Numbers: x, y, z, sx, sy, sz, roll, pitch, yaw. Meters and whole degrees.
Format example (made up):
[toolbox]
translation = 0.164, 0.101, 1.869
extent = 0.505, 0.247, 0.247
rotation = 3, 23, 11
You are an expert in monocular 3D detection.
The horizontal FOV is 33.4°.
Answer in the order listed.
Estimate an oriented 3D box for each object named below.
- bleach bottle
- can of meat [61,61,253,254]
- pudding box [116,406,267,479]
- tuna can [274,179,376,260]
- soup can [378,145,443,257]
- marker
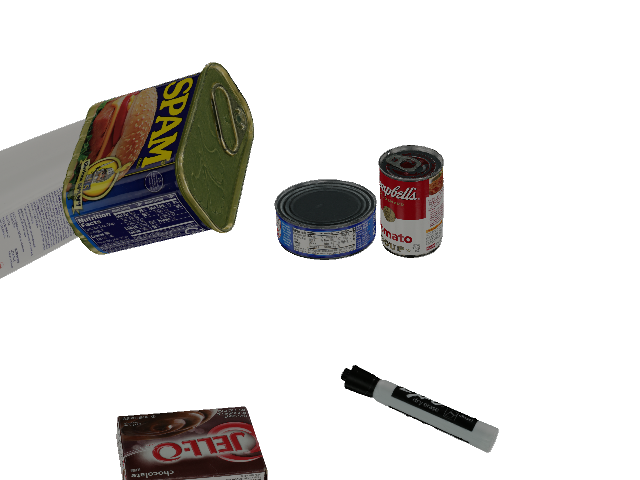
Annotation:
[bleach bottle]
translation = -0.179, -0.051, 0.840
extent = 0.250, 0.068, 0.103
rotation = -27, -27, -23
[can of meat]
translation = -0.092, -0.045, 0.607
extent = 0.084, 0.102, 0.057
rotation = -12, -44, 23
[pudding box]
translation = -0.106, 0.178, 0.868
extent = 0.113, 0.039, 0.090
rotation = -4, 25, -14
[tuna can]
translation = 0.005, -0.018, 0.901
extent = 0.086, 0.034, 0.086
rotation = -2, 30, 1
[soup can]
translation = 0.097, -0.041, 1.138
extent = 0.068, 0.102, 0.068
rotation = -3, 36, 2
[marker]
translation = 0.070, 0.121, 0.775
extent = 0.121, 0.020, 0.020
rotation = 22, 8, 19
